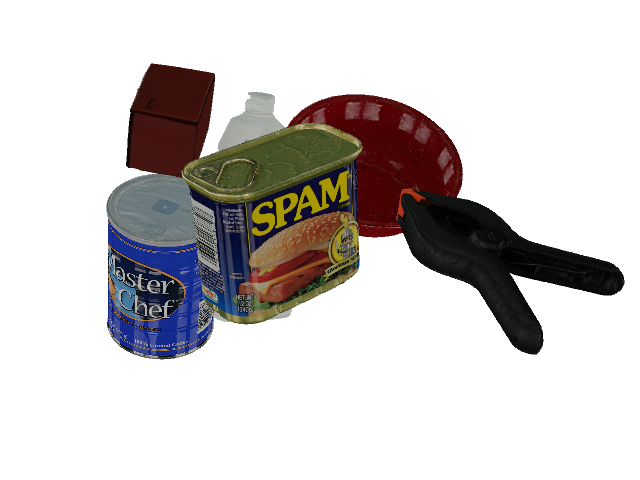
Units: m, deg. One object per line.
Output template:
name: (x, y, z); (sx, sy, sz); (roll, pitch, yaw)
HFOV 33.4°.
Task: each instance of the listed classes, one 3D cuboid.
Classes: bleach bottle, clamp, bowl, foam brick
bleach bottle: (-0.071, -0.038, 1.184); (0.102, 0.251, 0.068); (-3, 19, -30)
clamp: (0.132, 0.010, 0.773); (0.120, 0.039, 0.172); (-14, 44, -38)
bowl: (0.042, -0.056, 0.950); (0.162, 0.162, 0.055); (0, -40, -12)
foam brick: (-0.114, -0.093, 0.816); (0.053, 0.051, 0.078); (10, 37, -1)

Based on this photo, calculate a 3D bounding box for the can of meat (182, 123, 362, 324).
can of meat: (-0.024, -0.010, 0.612); (0.101, 0.084, 0.058); (-23, 35, -32)

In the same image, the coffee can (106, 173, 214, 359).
coffee can: (-0.145, 0.024, 0.986); (0.102, 0.140, 0.103); (5, 37, -4)
